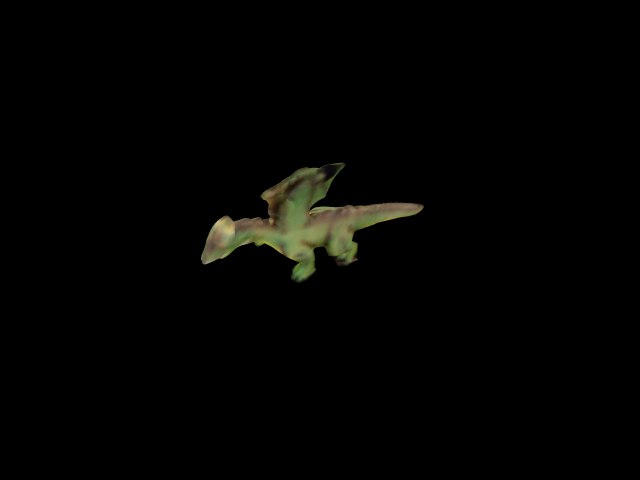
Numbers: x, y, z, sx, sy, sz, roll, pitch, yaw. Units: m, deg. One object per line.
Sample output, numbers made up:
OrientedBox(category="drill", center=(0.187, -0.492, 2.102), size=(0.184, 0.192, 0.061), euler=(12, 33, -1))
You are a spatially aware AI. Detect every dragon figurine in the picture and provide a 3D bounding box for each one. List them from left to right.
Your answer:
OrientedBox(category="dragon figurine", center=(0.003, -0.043, 0.850), size=(0.412, 0.124, 0.238), euler=(-22, -23, -10))
